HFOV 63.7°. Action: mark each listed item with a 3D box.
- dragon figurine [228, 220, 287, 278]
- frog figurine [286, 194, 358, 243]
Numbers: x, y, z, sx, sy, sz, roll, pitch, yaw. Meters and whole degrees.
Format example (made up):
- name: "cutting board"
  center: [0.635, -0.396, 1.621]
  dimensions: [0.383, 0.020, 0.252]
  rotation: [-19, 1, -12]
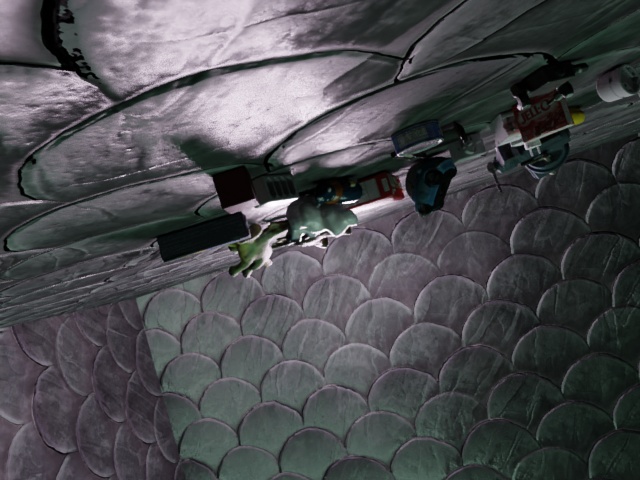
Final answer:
- name: "dragon figurine"
  center: [-0.168, 0.015, 1.623]
  dimensions: [0.241, 0.123, 0.409]
  rotation: [-28, -13, 17]
- name: "frog figurine"
  center: [0.004, -0.060, 1.202]
  dimensions: [0.137, 0.124, 0.158]
  rotation: [11, -24, -43]
